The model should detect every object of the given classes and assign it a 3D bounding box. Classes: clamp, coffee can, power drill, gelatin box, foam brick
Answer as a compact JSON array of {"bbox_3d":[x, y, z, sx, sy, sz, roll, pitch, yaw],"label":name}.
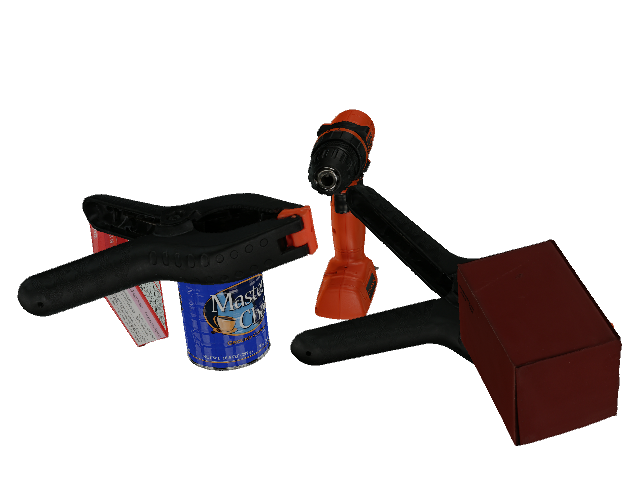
[{"bbox_3d":[-0.091,0.006,0.627,0.172,0.039,0.120,-3,35,22],"label":"clamp"},{"bbox_3d":[-0.117,0.068,1.269,0.103,0.140,0.103,-4,26,2],"label":"coffee can"},{"bbox_3d":[0.023,-0.022,1.040,0.057,0.188,0.184,4,22,10],"label":"power drill"},{"bbox_3d":[-0.149,0.028,0.828,0.030,0.073,0.089,-18,-38,2],"label":"gelatin box"},{"bbox_3d":[0.101,0.046,0.503,0.051,0.053,0.078,-13,39,-6],"label":"foam brick"},{"bbox_3d":[0.089,0.048,0.721,0.210,0.036,0.164,20,48,10],"label":"clamp"}]
